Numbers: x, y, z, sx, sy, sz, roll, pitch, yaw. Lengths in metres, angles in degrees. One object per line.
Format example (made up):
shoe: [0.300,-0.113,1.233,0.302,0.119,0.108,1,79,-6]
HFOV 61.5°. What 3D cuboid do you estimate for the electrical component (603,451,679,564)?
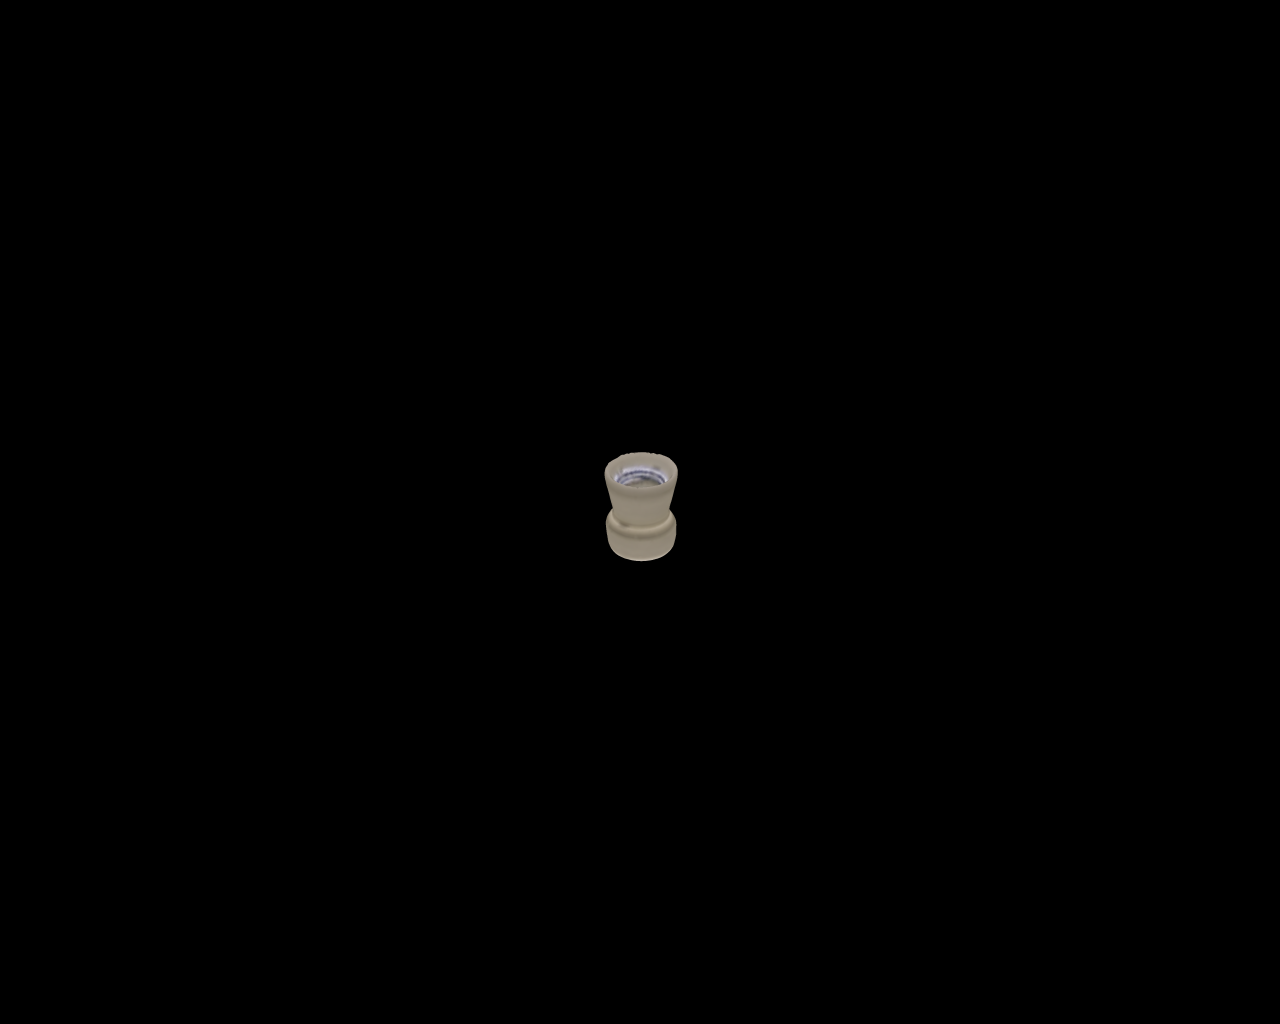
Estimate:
electrical component: [0.001,-0.003,0.650,0.045,0.055,0.045,0,33,0]
